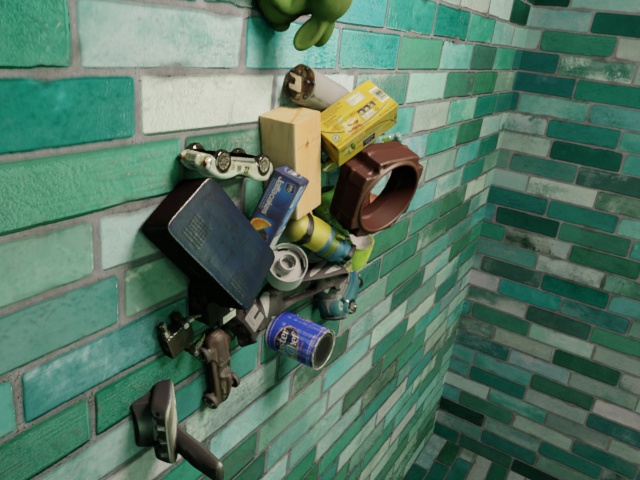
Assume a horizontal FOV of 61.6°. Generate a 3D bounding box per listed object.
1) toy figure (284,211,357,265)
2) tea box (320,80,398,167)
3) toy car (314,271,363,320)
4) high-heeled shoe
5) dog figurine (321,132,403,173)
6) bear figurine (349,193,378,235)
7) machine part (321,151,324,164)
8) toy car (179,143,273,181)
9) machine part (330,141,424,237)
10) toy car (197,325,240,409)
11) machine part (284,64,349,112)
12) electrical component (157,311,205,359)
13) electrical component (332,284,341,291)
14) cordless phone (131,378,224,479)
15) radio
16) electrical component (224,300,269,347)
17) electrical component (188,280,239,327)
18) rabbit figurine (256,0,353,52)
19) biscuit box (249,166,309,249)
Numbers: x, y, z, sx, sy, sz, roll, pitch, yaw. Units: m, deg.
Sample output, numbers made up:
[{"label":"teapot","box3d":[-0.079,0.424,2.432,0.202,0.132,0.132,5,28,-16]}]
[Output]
[{"label":"toy figure","box3d":[0.000,-0.006,1.222,0.082,0.180,0.089,-53,-163,8]},{"label":"tea box","box3d":[0.071,-0.246,1.129,0.170,0.098,0.068,-37,157,-13]},{"label":"toy car","box3d":[0.047,0.134,1.465,0.102,0.109,0.162,56,46,-36]},{"label":"high-heeled shoe","box3d":[-0.043,0.131,1.245,0.249,0.145,0.086,-54,147,-33]},{"label":"dog figurine","box3d":[0.068,-0.238,1.256,0.219,0.192,0.108,-28,114,-22]},{"label":"bear figurine","box3d":[0.111,-0.096,1.421,0.196,0.120,0.131,-47,131,-53]},{"label":"machine part","box3d":[-0.022,-0.153,1.219,0.084,0.039,0.138,17,82,-67]},{"label":"toy car","box3d":[-0.159,-0.134,0.946,0.201,0.074,0.056,-9,114,-60]},{"label":"machine part","box3d":[0.131,-0.114,1.219,0.201,0.087,0.200,-15,135,-38]},{"label":"toy car","box3d":[-0.210,0.272,1.131,0.089,0.053,0.201,-42,140,-48]},{"label":"machine part","box3d":[-0.001,-0.307,1.128,0.243,0.079,0.079,0,107,-61]},{"label":"electrical component","box3d":[-0.255,0.177,0.994,0.078,0.045,0.102,-43,142,-44]},{"label":"electrical component","box3d":[0.045,0.091,1.376,0.063,0.021,0.093,-60,150,-22]},{"label":"cordless phone","box3d":[-0.246,0.351,0.969,0.089,0.184,0.146,-29,131,-47]},{"label":"radio","box3d":[-0.181,0.007,0.928,0.229,0.073,0.131,54,51,-39]},{"label":"electrical component","box3d":[-0.148,0.162,1.138,0.074,0.048,0.119,59,30,-14]},{"label":"electrical component","box3d":[-0.198,0.101,1.040,0.115,0.058,0.134,-31,133,-48]},{"label":"rabbit figurine","box3d":[-0.023,-0.409,0.922,0.121,0.170,0.158,-35,135,-48]},{"label":"biscuit box","box3d":[-0.096,-0.045,1.052,0.202,0.063,0.059,-61,175,20]}]
